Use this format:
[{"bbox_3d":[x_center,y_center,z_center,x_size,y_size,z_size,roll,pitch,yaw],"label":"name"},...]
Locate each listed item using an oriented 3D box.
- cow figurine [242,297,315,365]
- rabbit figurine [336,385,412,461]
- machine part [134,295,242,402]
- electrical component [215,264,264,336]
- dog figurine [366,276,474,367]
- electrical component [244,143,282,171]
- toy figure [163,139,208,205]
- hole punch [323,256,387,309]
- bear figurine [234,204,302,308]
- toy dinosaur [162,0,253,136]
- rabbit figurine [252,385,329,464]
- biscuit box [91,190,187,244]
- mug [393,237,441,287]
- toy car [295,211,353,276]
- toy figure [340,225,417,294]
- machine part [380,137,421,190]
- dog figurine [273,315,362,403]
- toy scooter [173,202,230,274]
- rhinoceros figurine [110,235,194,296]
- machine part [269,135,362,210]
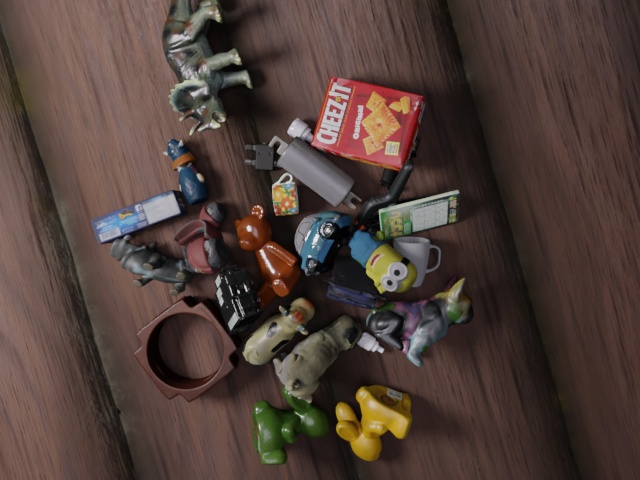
[{"bbox_3d":[-0.092,0.200,1.193,0.195,0.127,0.085,-42,94,4],"label":"cow figurine"},{"bbox_3d":[0.114,0.421,1.207,0.162,0.122,0.173,15,111,-7],"label":"rabbit figurine"},{"bbox_3d":[-0.295,0.242,1.217,0.201,0.087,0.201,-37,90,1],"label":"machine part"},{"bbox_3d":[-0.180,0.124,1.163,0.058,0.115,0.134,-12,69,-31],"label":"electrical component"},{"bbox_3d":[0.234,0.157,1.203,0.191,0.108,0.219,37,87,2],"label":"dog figurine"},{"bbox_3d":[-0.126,-0.191,1.233,0.094,0.021,0.063,4,91,1],"label":"electrical component"},{"bbox_3d":[-0.303,-0.156,1.219,0.064,0.058,0.154,-22,87,-4],"label":"toy figure"},{"bbox_3d":[0.072,0.109,1.191,0.142,0.116,0.092,19,122,-1],"label":"hole punch"},{"bbox_3d":[-0.129,0.032,1.188,0.120,0.132,0.195,-29,100,35],"label":"bear figurine"},{"bbox_3d":[-0.279,-0.415,1.186,0.192,0.131,0.404,-23,85,1],"label":"toy dinosaur"},{"bbox_3d":[-0.065,0.409,1.223,0.170,0.121,0.159,-4,85,-17],"label":"rabbit figurine"},{"bbox_3d":[-0.409,-0.052,1.219,0.203,0.063,0.059,-20,92,1],"label":"biscuit box"},{"bbox_3d":[0.216,0.050,1.215,0.110,0.081,0.107,0,102,-10],"label":"mug"},{"bbox_3d":[-0.002,-0.004,1.207,0.103,0.109,0.161,34,104,23],"label":"toy car"},{"bbox_3d":[0.131,0.038,1.160,0.180,0.089,0.082,42,135,26],"label":"toy figure"},{"bbox_3d":[0.176,-0.179,1.225,0.084,0.039,0.138,18,90,-8],"label":"machine part"},{"bbox_3d":[0.006,0.247,1.176,0.190,0.172,0.121,-41,102,9],"label":"dog figurine"},{"bbox_3d":[-0.270,0.007,1.196,0.135,0.075,0.184,-22,52,17],"label":"toy scooter"},{"bbox_3d":[-0.374,0.050,1.202,0.190,0.112,0.073,21,123,-13],"label":"rhinoceros figurine"},{"bbox_3d":[-0.007,-0.153,1.201,0.243,0.079,0.079,38,92,-4],"label":"machine part"}]
